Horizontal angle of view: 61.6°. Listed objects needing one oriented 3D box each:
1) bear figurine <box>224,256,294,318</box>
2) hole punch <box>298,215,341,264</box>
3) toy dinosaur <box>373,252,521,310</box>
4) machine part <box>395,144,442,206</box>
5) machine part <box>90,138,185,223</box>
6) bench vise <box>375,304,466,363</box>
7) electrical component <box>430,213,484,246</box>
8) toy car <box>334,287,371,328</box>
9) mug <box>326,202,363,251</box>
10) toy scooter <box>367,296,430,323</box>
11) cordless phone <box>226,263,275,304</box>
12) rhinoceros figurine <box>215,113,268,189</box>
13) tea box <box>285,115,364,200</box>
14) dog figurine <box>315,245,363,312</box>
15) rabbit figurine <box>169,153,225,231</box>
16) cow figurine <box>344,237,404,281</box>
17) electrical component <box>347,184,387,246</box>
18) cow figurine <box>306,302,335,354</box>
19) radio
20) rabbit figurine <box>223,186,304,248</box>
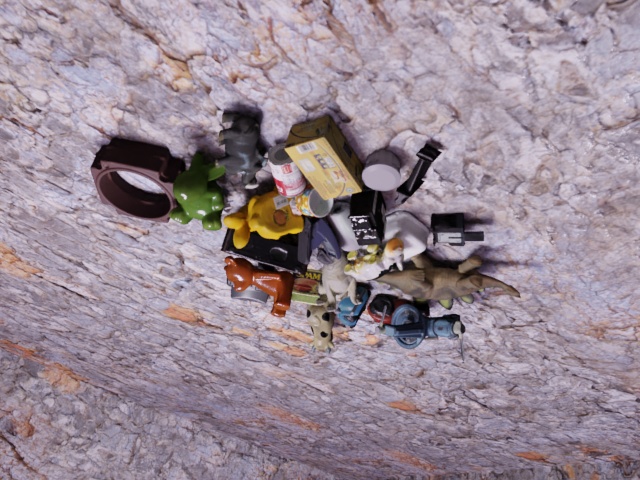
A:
[{"bbox_3d":[-0.171,0.119,1.442,0.196,0.132,0.120,13,154,-11],"label":"bear figurine"},{"bbox_3d":[-0.003,-0.004,1.276,0.092,0.115,0.142,-1,-175,-9],"label":"hole punch"},{"bbox_3d":[0.273,0.106,1.395,0.472,0.105,0.198,10,151,22],"label":"toy dinosaur"},{"bbox_3d":[0.200,-0.132,1.112,0.039,0.084,0.138,42,136,18],"label":"machine part"},{"bbox_3d":[-0.422,-0.133,1.267,0.202,0.087,0.200,10,145,-1],"label":"machine part"},{"bbox_3d":[0.253,0.233,1.411,0.240,0.128,0.224,4,-174,-38],"label":"bench vise"},{"bbox_3d":[0.318,-0.023,1.244,0.119,0.048,0.074,-3,143,19],"label":"electrical component"},{"bbox_3d":[0.081,0.185,1.572,0.103,0.109,0.161,30,159,11],"label":"toy car"},{"bbox_3d":[0.057,-0.041,1.279,0.110,0.081,0.107,25,153,49],"label":"mug"},{"bbox_3d":[0.231,0.225,1.598,0.184,0.075,0.135,3,146,4],"label":"toy scooter"},{"bbox_3d":[-0.195,0.088,1.536,0.147,0.089,0.184,9,134,1],"label":"cordless phone"},{"bbox_3d":[-0.164,-0.186,1.139,0.112,0.073,0.190,2,144,-6],"label":"rhinoceros figurine"},{"bbox_3d":[0.014,-0.166,1.112,0.098,0.068,0.169,-10,141,28],"label":"tea box"},{"bbox_3d":[0.035,0.074,1.434,0.121,0.190,0.172,-16,-169,-20],"label":"dog figurine"},{"bbox_3d":[-0.263,-0.108,1.187,0.121,0.159,0.170,22,169,6],"label":"rabbit figurine"},{"bbox_3d":[0.146,0.052,1.273,0.098,0.068,0.167,34,142,-32],"label":"cow figurine"},{"bbox_3d":[0.109,-0.054,1.203,0.058,0.115,0.134,-2,141,21],"label":"electrical component"},{"bbox_3d":[0.006,0.271,1.677,0.086,0.127,0.194,4,142,15],"label":"cow figurine"},{"bbox_3d":[-0.137,0.028,1.379,0.230,0.073,0.131,16,177,-8],"label":"radio"},{"bbox_3d":[-0.143,-0.046,1.262,0.173,0.162,0.121,7,128,56],"label":"rabbit figurine"}]
